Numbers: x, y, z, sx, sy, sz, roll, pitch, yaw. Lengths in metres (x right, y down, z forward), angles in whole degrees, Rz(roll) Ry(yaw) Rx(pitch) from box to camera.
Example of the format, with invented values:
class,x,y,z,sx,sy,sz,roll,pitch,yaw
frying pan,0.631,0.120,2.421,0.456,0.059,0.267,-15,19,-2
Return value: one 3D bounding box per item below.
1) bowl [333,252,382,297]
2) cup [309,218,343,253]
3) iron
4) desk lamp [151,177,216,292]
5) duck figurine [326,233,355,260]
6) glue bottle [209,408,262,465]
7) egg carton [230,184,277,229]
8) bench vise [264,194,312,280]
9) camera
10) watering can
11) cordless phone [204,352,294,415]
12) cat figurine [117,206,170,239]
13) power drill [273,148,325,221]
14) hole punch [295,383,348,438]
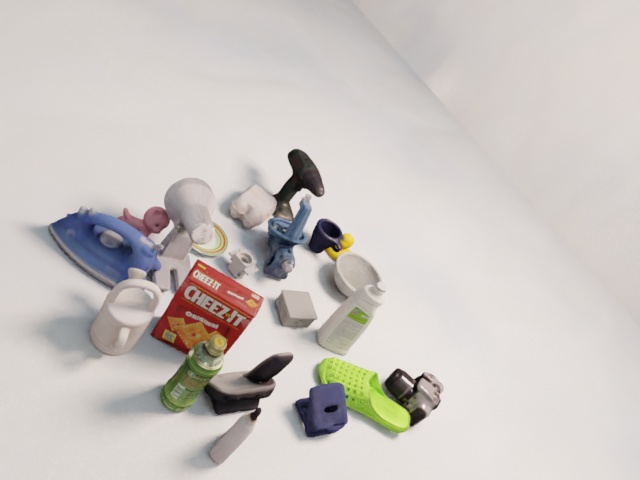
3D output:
class,x,y,z,sx,sy,sz,roll,pitch,yaw
bowl,0.100,0.121,1.703,0.168,0.074,0.167,24,38,-20
cup,0.016,0.006,1.734,0.092,0.094,0.117,-7,56,-45
iron,-0.471,-0.003,1.271,0.259,0.141,0.119,33,36,-9
desk lamp,-0.316,-0.013,1.358,0.118,0.213,0.203,12,44,-33
duck figurine,0.076,0.019,1.781,0.104,0.086,0.078,39,36,-1
glue bottle,-0.155,0.372,1.120,0.037,0.173,0.078,40,36,1
egg carton,-0.194,-0.098,1.682,0.107,0.069,0.150,38,36,-1
bench vise,-0.069,-0.008,1.567,0.122,0.219,0.207,6,47,-37
camera,0.250,0.393,1.520,0.137,0.100,0.143,43,36,5
watering can,-0.387,0.134,1.153,0.101,0.193,0.172,2,50,-40
cordless phone,-0.148,0.284,1.210,0.148,0.185,0.094,0,51,-42
cat figurine,-0.420,-0.048,1.385,0.128,0.117,0.067,15,42,-30
power drill,-0.070,-0.158,1.738,0.076,0.208,0.229,11,44,-34
hole punch,0.015,0.391,1.321,0.109,0.091,0.101,3,49,-40
